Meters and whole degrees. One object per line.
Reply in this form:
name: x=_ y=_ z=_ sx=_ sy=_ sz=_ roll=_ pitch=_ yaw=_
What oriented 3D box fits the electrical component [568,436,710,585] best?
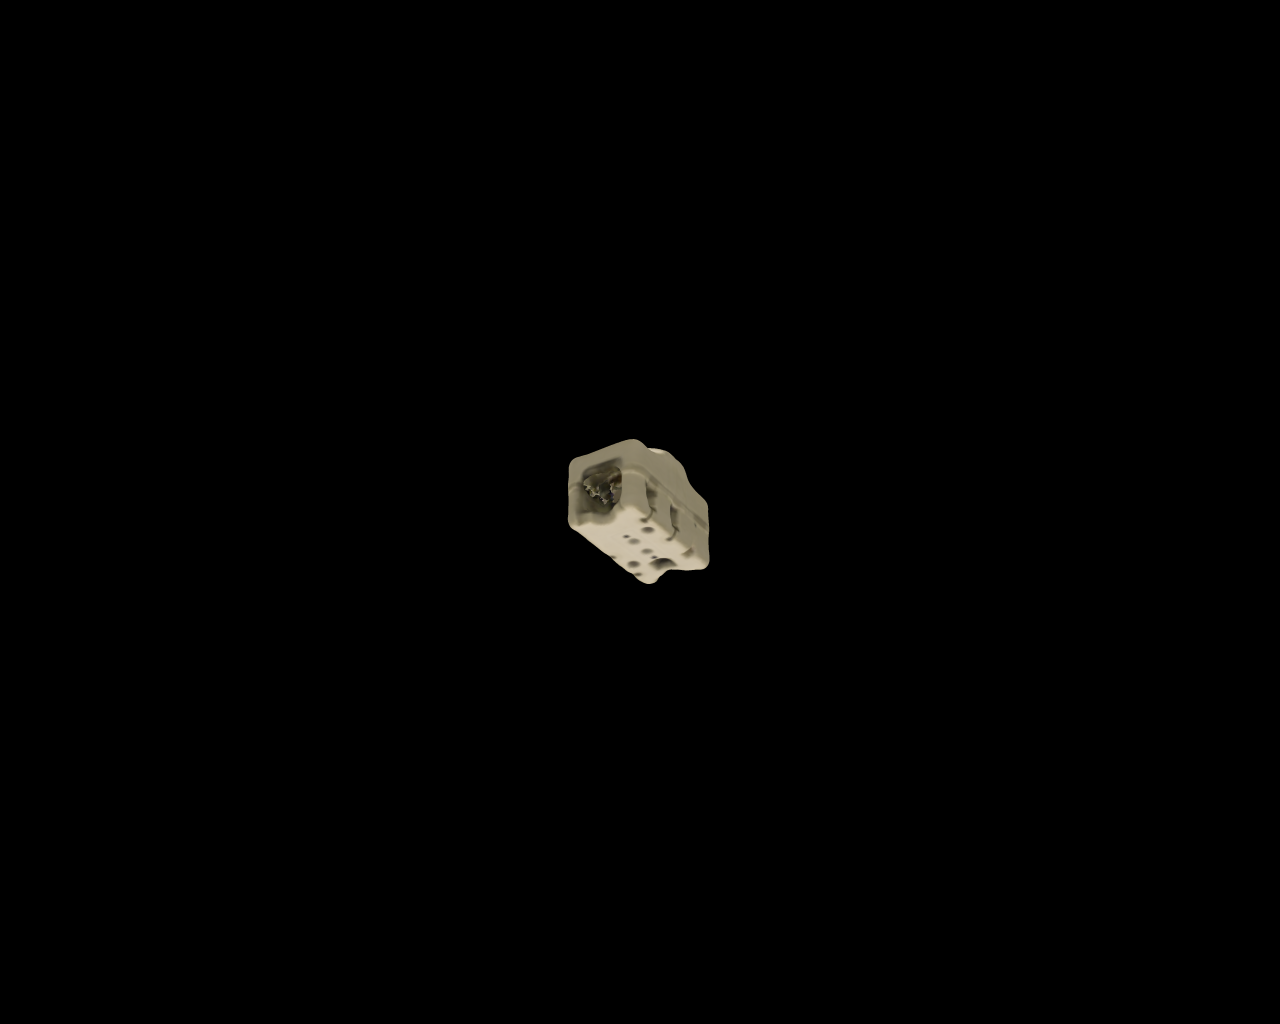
electrical component: x=0.001 y=-0.003 z=0.650 sx=0.050 sy=0.056 sz=0.089 roll=-18 pitch=-35 yaw=27
